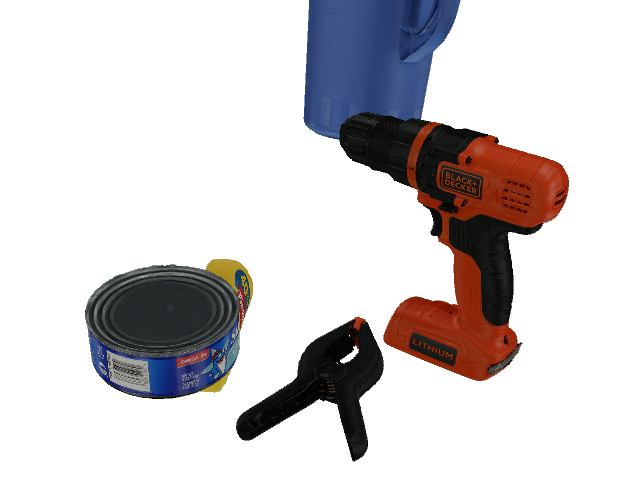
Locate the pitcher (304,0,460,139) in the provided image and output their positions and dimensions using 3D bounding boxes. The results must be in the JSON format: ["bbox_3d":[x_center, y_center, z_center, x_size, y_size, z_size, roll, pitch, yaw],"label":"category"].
[{"bbox_3d":[0.055,-0.211,0.950,0.145,0.243,0.149,8,15,7],"label":"pitcher"}]

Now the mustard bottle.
[{"bbox_3d":[-0.110,0.075,1.169,0.058,0.096,0.191,1,28,6],"label":"mustard bottle"}]

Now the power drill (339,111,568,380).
[{"bbox_3d":[0.090,0.002,0.812,0.185,0.188,0.057,21,36,33],"label":"power drill"}]

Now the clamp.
[{"bbox_3d":[0.016,0.133,0.957,0.120,0.039,0.171,17,43,27],"label":"clamp"}]

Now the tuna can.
[{"bbox_3d":[-0.088,0.051,0.603,0.086,0.034,0.086,1,32,-1],"label":"tuna can"}]
